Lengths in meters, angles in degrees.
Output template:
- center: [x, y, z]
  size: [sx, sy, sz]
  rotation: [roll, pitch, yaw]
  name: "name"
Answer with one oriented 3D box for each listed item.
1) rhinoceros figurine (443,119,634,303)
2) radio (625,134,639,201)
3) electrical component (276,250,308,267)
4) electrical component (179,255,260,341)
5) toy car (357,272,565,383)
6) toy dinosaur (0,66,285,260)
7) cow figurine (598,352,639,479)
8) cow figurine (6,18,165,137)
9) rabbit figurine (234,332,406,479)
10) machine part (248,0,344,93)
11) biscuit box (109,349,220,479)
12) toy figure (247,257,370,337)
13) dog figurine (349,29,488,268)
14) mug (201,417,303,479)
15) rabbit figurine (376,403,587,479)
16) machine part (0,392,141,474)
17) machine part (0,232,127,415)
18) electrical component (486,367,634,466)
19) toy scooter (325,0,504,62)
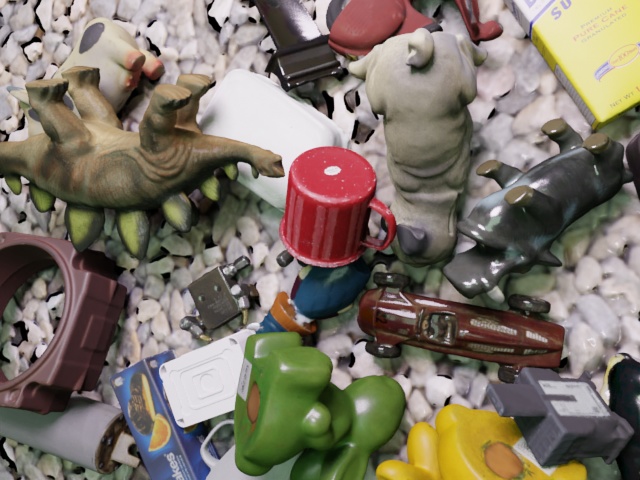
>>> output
- center: [0.192, -0.024, 0.493]
  size: [0.190, 0.112, 0.073]
  rotation: [-40, 35, 1]
  name: "rhinoceros figurine"
- center: [0.387, -0.069, 0.435]
  size: [0.230, 0.073, 0.131]
  rotation: [-20, 84, 17]
  name: "radio"
- center: [-0.001, -0.002, 0.577]
  size: [0.063, 0.094, 0.021]
  rotation: [-4, 121, 50]
  name: "electrical component"
- center: [-0.117, 0.072, 0.626]
  size: [0.102, 0.045, 0.078]
  rotation: [-26, 83, 17]
  name: "electrical component"
- center: [0.134, 0.088, 0.536]
  size: [0.202, 0.053, 0.089]
  rotation: [10, 90, 20]
  name: "toy car"
- center: [-0.250, -0.084, 0.593]
  size: [0.472, 0.105, 0.198]
  rotation: [9, 117, 21]
  name: "toy dinosaur"
- center: [0.292, 0.188, 0.471]
  size: [0.098, 0.068, 0.167]
  rotation: [7, 89, 25]
  name: "cow figurine"
- center: [-0.302, -0.186, 0.671]
  size: [0.127, 0.085, 0.195]
  rotation: [45, 106, 8]
  name: "cow figurine"
- center: [0.011, 0.176, 0.524]
  size: [0.170, 0.121, 0.159]
  rotation: [12, 81, -23]
  name: "rabbit figurine"
- center: [-0.034, -0.229, 0.591]
  size: [0.084, 0.039, 0.139]
  rotation: [-22, 76, -9]
  name: "machine part"
- center: [-0.173, 0.237, 0.637]
  size: [0.063, 0.059, 0.202]
  rotation: [-30, 81, 17]
  name: "biscuit box"
- center: [-0.013, 0.071, 0.584]
  size: [0.154, 0.057, 0.064]
  rotation: [-42, 72, 19]
  name: "toy figure"
- center: [0.095, -0.072, 0.490]
  size: [0.121, 0.172, 0.190]
  rotation: [-3, 84, 24]
  name: "dog figurine"
- center: [-0.072, 0.239, 0.597]
  size: [0.110, 0.080, 0.107]
  rotation: [38, 90, 17]
  name: "mug"
- center: [0.133, 0.247, 0.500]
  size: [0.163, 0.122, 0.173]
  rotation: [27, 128, 28]
  name: "rabbit figurine"
- center: [-0.322, 0.232, 0.681]
  size: [0.243, 0.079, 0.079]
  rotation: [10, 93, 20]
  name: "machine part"
- center: [-0.357, 0.097, 0.657]
  size: [0.202, 0.087, 0.201]
  rotation: [7, 72, 20]
  name: "machine part"
- center: [0.197, 0.152, 0.467]
  size: [0.119, 0.075, 0.047]
  rotation: [3, 123, -17]
  name: "electrical component"
- center: [0.101, -0.224, 0.533]
  size: [0.184, 0.075, 0.135]
  rotation: [-34, 74, 13]
  name: "toy scooter"
